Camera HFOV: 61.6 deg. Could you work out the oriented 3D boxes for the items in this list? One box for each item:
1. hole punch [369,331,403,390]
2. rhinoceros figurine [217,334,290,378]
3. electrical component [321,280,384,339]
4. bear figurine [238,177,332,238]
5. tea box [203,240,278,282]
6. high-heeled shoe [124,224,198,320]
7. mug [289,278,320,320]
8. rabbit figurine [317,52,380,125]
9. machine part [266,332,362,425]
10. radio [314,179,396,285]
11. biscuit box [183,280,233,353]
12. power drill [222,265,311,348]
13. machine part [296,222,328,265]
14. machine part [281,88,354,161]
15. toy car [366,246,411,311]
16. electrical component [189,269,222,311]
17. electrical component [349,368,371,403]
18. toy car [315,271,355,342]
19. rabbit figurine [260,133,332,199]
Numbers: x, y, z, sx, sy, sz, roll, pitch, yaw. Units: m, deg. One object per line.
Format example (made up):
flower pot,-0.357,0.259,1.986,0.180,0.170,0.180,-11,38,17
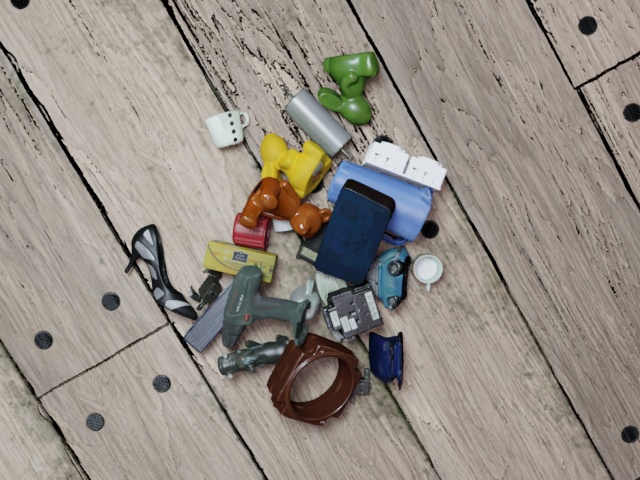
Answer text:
hole punch,0.167,0.292,1.351,0.092,0.116,0.142,2,94,6
rhinoceros figurine,-0.159,0.294,1.341,0.190,0.112,0.073,-11,96,-9
electrical component,0.075,0.172,1.311,0.134,0.058,0.114,-17,95,-7
bear figurine,-0.074,-0.056,1.253,0.195,0.132,0.120,37,125,-21
tea box,-0.194,0.051,1.329,0.170,0.098,0.068,14,93,-1
high-heeled shoe,-0.372,0.077,1.332,0.249,0.086,0.145,36,92,0
mug,-0.033,0.152,1.335,0.081,0.107,0.109,21,95,-4
rabbit figurine,0.073,-0.360,1.302,0.159,0.121,0.170,-8,109,2
machine part,-0.012,0.344,1.322,0.201,0.087,0.201,27,93,-32
radio,0.081,-0.014,1.260,0.131,0.073,0.229,23,120,6
biscuit box,-0.258,0.187,1.355,0.063,0.059,0.202,41,92,-5
power drill,-0.129,0.182,1.273,0.207,0.086,0.231,17,113,18
machine part,-0.003,-0.004,1.361,0.084,0.039,0.138,23,95,5
machine part,-0.004,-0.285,1.321,0.243,0.079,0.079,44,92,-3
toy car,0.167,0.090,1.348,0.103,0.109,0.161,9,106,22
electrical component,-0.287,0.118,1.348,0.045,0.078,0.102,36,98,-27
electrical component,0.101,0.378,1.397,0.063,0.021,0.094,3,93,-2
toy car,0.046,0.162,1.363,0.073,0.056,0.201,-19,94,-1
rabbit figurine,-0.079,-0.187,1.323,0.173,0.122,0.162,37,102,10
